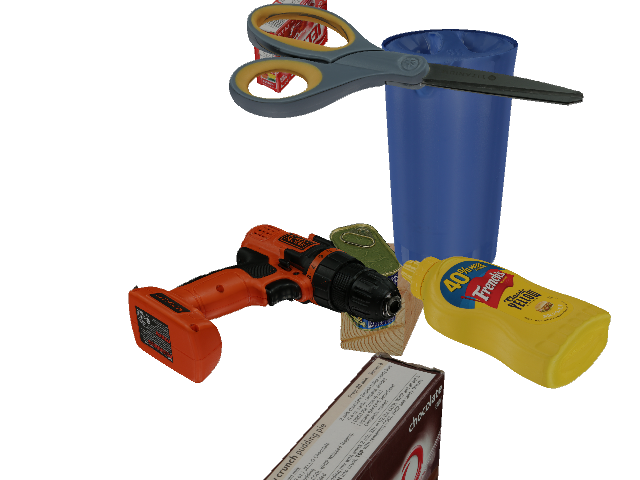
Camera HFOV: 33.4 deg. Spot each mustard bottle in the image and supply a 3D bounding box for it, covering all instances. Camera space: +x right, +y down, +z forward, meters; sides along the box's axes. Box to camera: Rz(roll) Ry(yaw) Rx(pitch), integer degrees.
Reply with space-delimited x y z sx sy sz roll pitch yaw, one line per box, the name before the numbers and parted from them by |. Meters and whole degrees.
mustard bottle | 0.149 0.059 0.940 0.192 0.058 0.096 25 40 37

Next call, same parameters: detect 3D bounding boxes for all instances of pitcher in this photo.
pitcher | 0.135 -0.094 1.103 0.149 0.243 0.145 -9 25 -17

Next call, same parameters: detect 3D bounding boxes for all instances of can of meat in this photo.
can of meat | 0.050 0.043 1.229 0.057 0.084 0.102 -13 38 -18

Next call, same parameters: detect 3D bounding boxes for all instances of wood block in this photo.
wood block | 0.097 0.081 1.553 0.091 0.090 0.206 6 21 14

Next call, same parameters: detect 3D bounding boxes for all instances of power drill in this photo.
power drill | -0.050 0.052 0.896 0.187 0.057 0.185 -23 29 -36

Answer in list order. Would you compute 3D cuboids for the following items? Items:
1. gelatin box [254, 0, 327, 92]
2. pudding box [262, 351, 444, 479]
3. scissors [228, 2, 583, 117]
gelatin box | -0.026 -0.194 1.000 0.030 0.089 0.073 27 -33 20
pudding box | 0.013 0.115 0.457 0.039 0.090 0.113 16 35 24
scissors | 0.035 -0.085 0.600 0.202 0.096 0.016 25 -32 23
